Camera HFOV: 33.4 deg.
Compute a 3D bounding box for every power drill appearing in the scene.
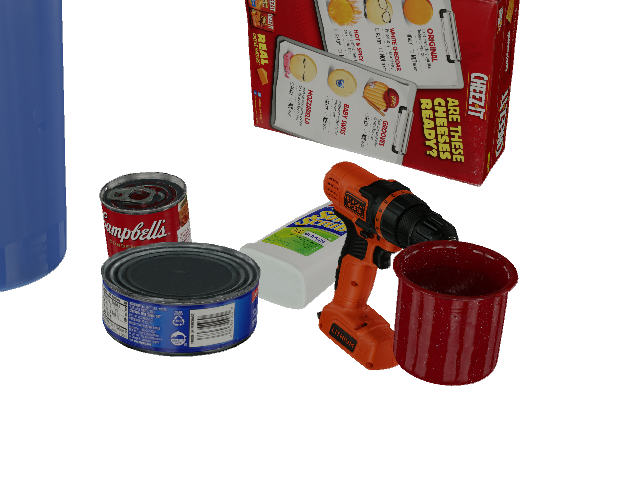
[{"bbox_3d":[0.062,0.032,1.069,0.057,0.188,0.185,-9,29,-32],"label":"power drill"}]

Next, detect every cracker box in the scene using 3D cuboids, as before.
[{"bbox_3d":[0.047,-0.152,0.868,0.214,0.164,0.072,16,42,21],"label":"cracker box"}]

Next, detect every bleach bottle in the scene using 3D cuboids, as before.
[{"bbox_3d":[0.013,-0.008,1.307,0.103,0.068,0.250,19,37,29],"label":"bleach bottle"}]

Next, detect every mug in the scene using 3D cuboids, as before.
[{"bbox_3d":[0.092,0.051,0.820,0.093,0.081,0.117,-11,30,-26],"label":"mug"}]

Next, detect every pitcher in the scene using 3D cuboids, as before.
[{"bbox_3d":[-0.231,-0.089,0.672,0.149,0.243,0.145,-4,26,-11],"label":"pitcher"}]

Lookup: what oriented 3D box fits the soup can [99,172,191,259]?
[{"bbox_3d":[-0.138,0.005,0.858,0.068,0.102,0.068,-1,30,0],"label":"soup can"}]

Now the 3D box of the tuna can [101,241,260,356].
[{"bbox_3d":[-0.076,0.031,0.582,0.086,0.034,0.086,3,20,-1],"label":"tuna can"}]
